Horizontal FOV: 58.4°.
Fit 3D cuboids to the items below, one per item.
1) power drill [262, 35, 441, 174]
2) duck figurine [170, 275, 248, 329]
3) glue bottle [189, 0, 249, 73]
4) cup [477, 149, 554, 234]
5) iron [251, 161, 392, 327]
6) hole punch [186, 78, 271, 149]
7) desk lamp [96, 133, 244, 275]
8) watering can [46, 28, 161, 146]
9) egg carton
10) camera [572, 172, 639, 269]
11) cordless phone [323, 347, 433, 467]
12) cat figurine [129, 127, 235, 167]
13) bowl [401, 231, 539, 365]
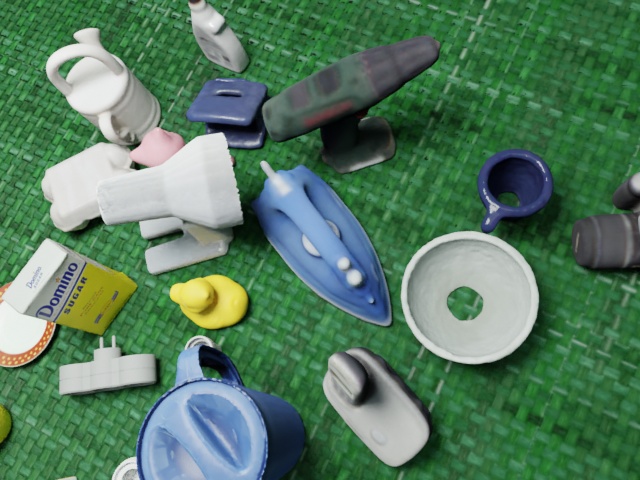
[{"bbox_3d":[0.047,-0.171,0.761,0.229,0.209,0.075,-18,72,5],"label":"power drill"},{"bbox_3d":[-0.156,0.081,0.790,0.104,0.086,0.077,7,76,12],"label":"duck figurine"},{"bbox_3d":[-0.164,-0.320,0.859,0.078,0.173,0.037,29,81,17],"label":"glue bottle"},{"bbox_3d":[0.244,-0.049,0.751,0.091,0.095,0.118,31,82,17],"label":"cup"},{"bbox_3d":[0.007,0.003,0.754,0.118,0.141,0.258,-39,72,-2],"label":"iron"},{"bbox_3d":[-0.136,-0.202,0.864,0.108,0.091,0.101,6,76,12],"label":"hole punch"},{"bbox_3d":[-0.183,-0.042,0.762,0.203,0.214,0.118,-18,72,5],"label":"desk lamp"},{"bbox_3d":[-0.329,-0.232,0.853,0.101,0.194,0.172,-38,71,-2],"label":"watering can"},{"bbox_3d":[-0.348,-0.082,0.879,0.150,0.069,0.107,-27,71,2],"label":"egg carton"},{"bbox_3d":[0.391,-0.018,0.712,0.136,0.101,0.143,-3,74,9],"label":"camera"},{"bbox_3d":[0.062,0.192,0.667,0.094,0.185,0.147,-46,72,-4],"label":"cordless phone"},{"bbox_3d":[-0.204,-0.125,0.840,0.127,0.118,0.067,8,76,12],"label":"cat figurine"},{"bbox_3d":[0.189,0.077,0.735,0.167,0.075,0.167,-3,74,9],"label":"bowl"}]
